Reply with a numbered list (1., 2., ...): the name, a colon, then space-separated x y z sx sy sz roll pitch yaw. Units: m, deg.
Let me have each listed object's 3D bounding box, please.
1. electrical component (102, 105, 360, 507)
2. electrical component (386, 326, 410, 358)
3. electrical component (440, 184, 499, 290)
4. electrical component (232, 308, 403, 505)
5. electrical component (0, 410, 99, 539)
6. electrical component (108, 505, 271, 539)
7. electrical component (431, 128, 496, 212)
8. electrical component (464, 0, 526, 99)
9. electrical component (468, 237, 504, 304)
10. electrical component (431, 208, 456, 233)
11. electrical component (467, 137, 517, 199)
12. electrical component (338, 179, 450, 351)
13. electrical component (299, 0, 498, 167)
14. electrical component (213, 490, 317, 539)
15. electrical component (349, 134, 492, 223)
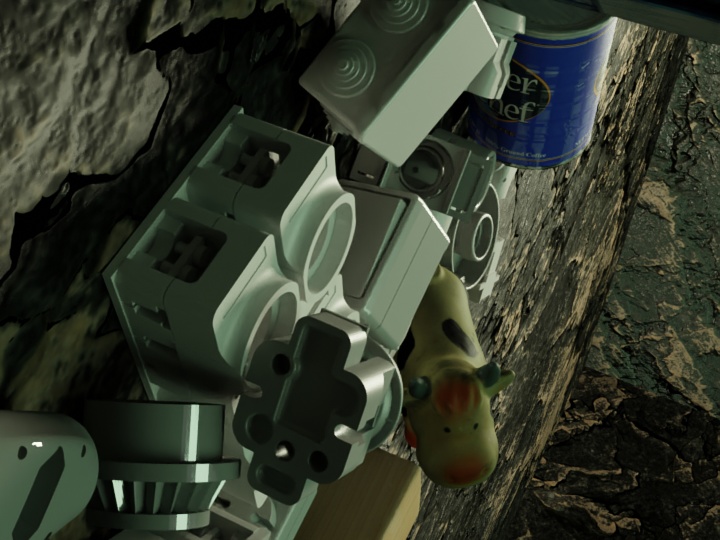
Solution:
1. electrical component: -0.052 0.028 0.527 0.105 0.060 0.186 -58 161 -31
2. electrical component: 0.003 0.026 0.713 0.080 0.051 0.080 -57 160 -34
3. electrical component: 0.073 -0.032 0.885 0.099 0.064 0.099 -34 131 -52
4. electrical component: -0.015 0.056 0.465 0.057 0.058 0.078 -9 119 -68
5. electrical component: -0.134 0.086 0.367 0.079 0.043 0.077 -67 164 -2
6. electrical component: -0.112 0.177 0.517 0.150 0.062 0.089 -21 130 -68
7. electrical component: 0.073 -0.074 0.817 0.055 0.047 0.055 -57 160 -34
8. electrical component: 0.076 -0.150 0.717 0.078 0.058 0.057 -21 133 -68
9. electrical component: 0.108 -0.006 1.027 0.081 0.042 0.063 -20 126 -69
10. electrical component: 0.046 -0.044 0.778 0.081 0.043 0.043 -69 164 3
11. electrical component: 0.110 -0.101 0.908 0.079 0.043 0.077 -26 135 -67
12. electrical component: 0.000 0.000 0.638 0.096 0.062 0.061 -63 144 -17
13. electrical component: 0.021 -0.109 0.567 0.099 0.048 0.100 -50 166 7
14. electrical component: -0.069 0.149 0.647 0.083 0.047 0.075 -62 163 -22
15. electrical component: 0.036 -0.063 0.681 0.064 0.081 0.042 -145 -104 -83
